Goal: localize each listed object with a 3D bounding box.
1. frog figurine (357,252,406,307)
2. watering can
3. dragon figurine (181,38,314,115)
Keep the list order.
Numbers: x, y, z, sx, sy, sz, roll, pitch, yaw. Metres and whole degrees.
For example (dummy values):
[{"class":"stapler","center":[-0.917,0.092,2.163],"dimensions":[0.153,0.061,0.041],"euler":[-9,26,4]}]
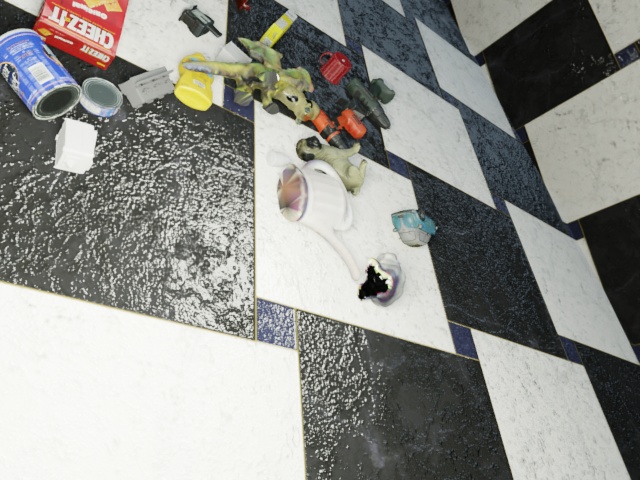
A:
[{"class":"frog figurine","center":[0.179,0.099,1.348],"dimensions":[0.160,0.122,0.137],"euler":[-10,99,-58]},{"class":"watering can","center":[0.004,-0.067,1.327],"dimensions":[0.223,0.102,0.354],"euler":[11,57,-38]},{"class":"dragon figurine","center":[-0.183,-0.481,1.433],"dimensions":[0.409,0.120,0.248],"euler":[14,41,-29]}]
